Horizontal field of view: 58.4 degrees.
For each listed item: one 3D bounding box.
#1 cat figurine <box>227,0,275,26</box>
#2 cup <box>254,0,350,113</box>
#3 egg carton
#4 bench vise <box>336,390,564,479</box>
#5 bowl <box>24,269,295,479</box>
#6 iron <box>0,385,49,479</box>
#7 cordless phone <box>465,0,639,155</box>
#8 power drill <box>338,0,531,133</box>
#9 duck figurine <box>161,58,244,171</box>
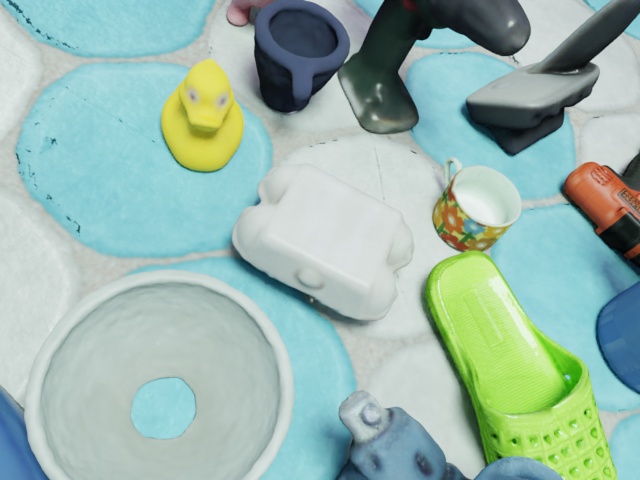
[{"bbox_3d":[-0.056,-0.289,0.608,0.067,0.117,0.128,11,59,-11],"label":"cat figurine"},{"bbox_3d":[-0.025,-0.160,0.560,0.092,0.095,0.117,6,60,-14],"label":"cup"},{"bbox_3d":[0.005,0.002,0.494,0.150,0.069,0.107,27,58,-1],"label":"egg carton"},{"bbox_3d":[0.098,0.174,0.339,0.207,0.219,0.121,26,58,-1],"label":"bench vise"},{"bbox_3d":[-0.106,0.109,0.397,0.168,0.074,0.167,8,60,-13],"label":"bowl"},{"bbox_3d":[-0.209,0.140,0.308,0.119,0.141,0.258,-22,70,-26],"label":"iron"},{"bbox_3d":[0.255,-0.192,0.611,0.148,0.185,0.094,-35,76,-30],"label":"cordless phone"},{"bbox_3d":[0.092,-0.204,0.553,0.076,0.208,0.229,-13,67,-23],"label":"power drill"},{"bbox_3d":[-0.104,-0.127,0.522,0.078,0.086,0.104,5,61,-14],"label":"duck figurine"}]
